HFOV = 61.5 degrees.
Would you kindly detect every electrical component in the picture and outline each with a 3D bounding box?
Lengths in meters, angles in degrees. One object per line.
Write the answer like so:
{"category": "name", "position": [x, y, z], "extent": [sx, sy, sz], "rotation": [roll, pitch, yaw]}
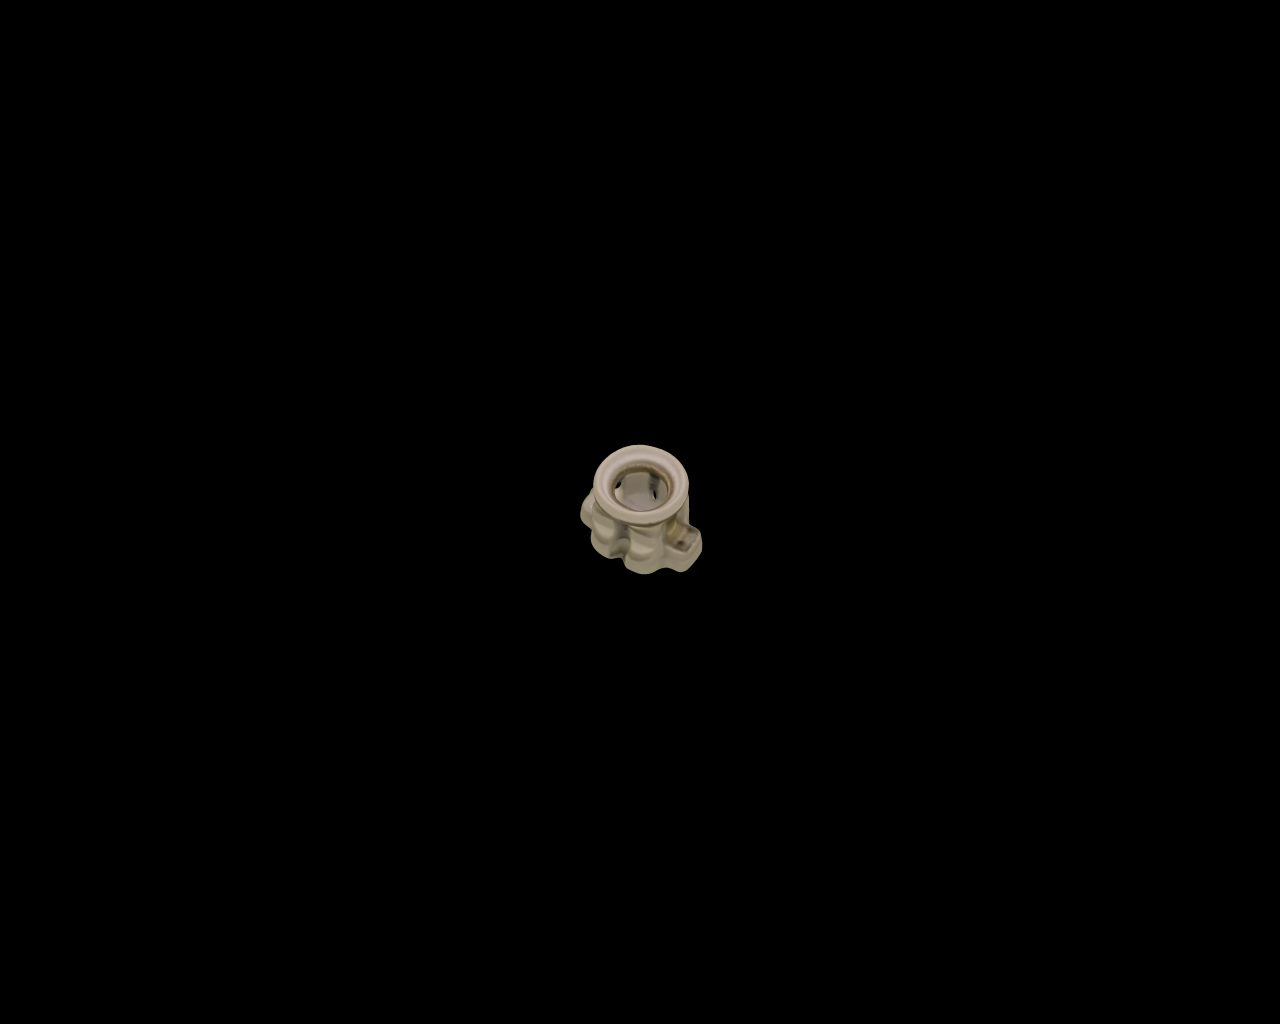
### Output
{"category": "electrical component", "position": [0.001, -0.003, 0.650], "extent": [0.078, 0.058, 0.056], "rotation": [27, -33, 19]}
